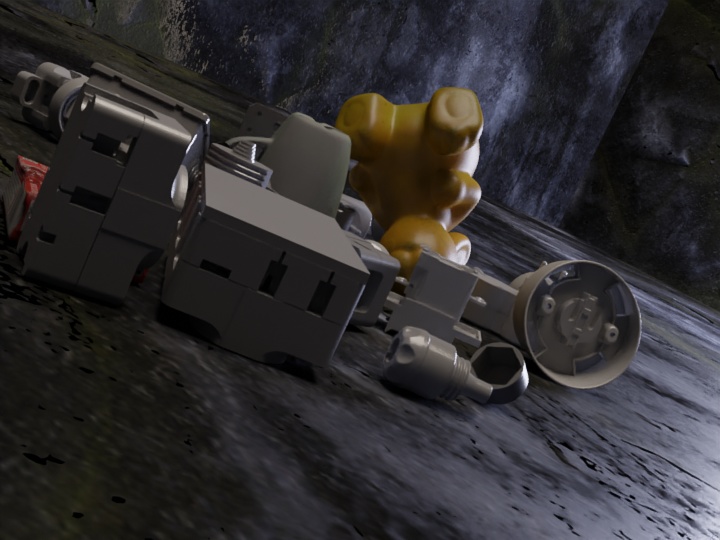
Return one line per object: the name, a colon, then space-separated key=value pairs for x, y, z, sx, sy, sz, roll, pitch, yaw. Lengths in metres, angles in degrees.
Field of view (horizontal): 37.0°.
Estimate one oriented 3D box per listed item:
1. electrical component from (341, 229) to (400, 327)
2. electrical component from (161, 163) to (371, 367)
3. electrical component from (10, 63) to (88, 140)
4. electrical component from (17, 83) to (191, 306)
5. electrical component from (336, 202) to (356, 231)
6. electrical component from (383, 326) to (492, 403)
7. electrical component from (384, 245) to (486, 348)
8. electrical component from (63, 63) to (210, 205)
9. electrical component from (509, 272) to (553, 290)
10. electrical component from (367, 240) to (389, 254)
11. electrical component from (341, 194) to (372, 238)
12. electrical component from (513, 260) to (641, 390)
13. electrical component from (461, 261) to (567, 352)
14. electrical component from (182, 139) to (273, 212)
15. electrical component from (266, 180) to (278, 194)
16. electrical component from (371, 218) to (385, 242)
electrical component: x=-0.025 y=-0.003 z=0.709 sx=0.089 sy=0.050 sz=0.056 roll=29 pitch=8 yaw=34
electrical component: x=-0.057 y=-0.004 z=0.595 sx=0.089 sy=0.061 sz=0.150 roll=23 pitch=9 yaw=-13
electrical component: x=-0.239 y=-0.135 z=0.889 sx=0.078 sy=0.058 sz=0.057 roll=15 pitch=11 yaw=-47
electrical component: x=-0.120 y=-0.035 z=0.516 sx=0.056 sy=0.089 sz=0.050 roll=21 pitch=10 yaw=-26
electrical component: x=-0.028 y=-0.035 z=0.905 sx=0.040 sy=0.046 sz=0.040 roll=23 pitch=10 yaw=-4
electrical component: x=0.045 y=0.058 z=0.605 sx=0.061 sy=0.035 sz=0.035 roll=26 pitch=9 yaw=-11
electrical component: x=0.051 y=0.020 z=0.746 sx=0.081 sy=0.063 sz=0.042 roll=24 pitch=7 yaw=2
electrical component: x=-0.156 y=-0.087 z=0.752 sx=0.100 sy=0.048 sz=0.099 roll=25 pitch=-22 yaw=1
electrical component: x=0.168 y=0.036 z=1.003 sx=0.055 sy=0.055 sz=0.047 roll=21 pitch=14 yaw=-26
electrical component: x=0.000 y=0.000 z=0.808 sx=0.040 sy=0.040 sz=0.046 roll=26 pitch=15 yaw=9
electrical component: x=-0.025 y=-0.049 z=1.011 sx=0.077 sy=0.043 sz=0.079 roll=19 pitch=10 yaw=-31
electrical component: x=0.172 y=0.041 z=0.860 sx=0.099 sy=0.099 sz=0.064 roll=23 pitch=3 yaw=-10
electrical component: x=0.153 y=0.030 z=0.931 sx=0.138 sy=0.073 sz=0.052 roll=26 pitch=9 yaw=10
electrical component: x=-0.088 y=-0.046 z=0.696 sx=0.043 sy=0.081 sz=0.043 roll=24 pitch=9 yaw=-4
electrical component: x=-0.081 y=-0.046 z=0.775 sx=0.077 sy=0.044 sz=0.079 roll=20 pitch=41 yaw=-30
electrical component: x=0.042 y=-0.037 z=1.114 sx=0.045 sy=0.045 sz=0.055 roll=20 pitch=10 yaw=-29
